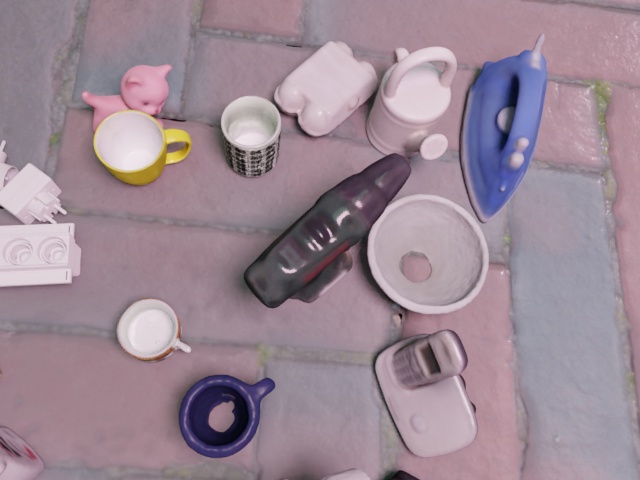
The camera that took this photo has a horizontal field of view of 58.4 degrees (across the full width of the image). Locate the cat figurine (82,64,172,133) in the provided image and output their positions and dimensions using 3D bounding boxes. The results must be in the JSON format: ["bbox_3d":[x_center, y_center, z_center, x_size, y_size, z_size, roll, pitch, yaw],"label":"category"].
[{"bbox_3d":[-0.263,-0.199,0.795,0.128,0.117,0.067,-11,73,-10],"label":"cat figurine"}]

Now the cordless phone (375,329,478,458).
[{"bbox_3d":[0.140,0.181,0.681,0.094,0.185,0.147,-22,75,-12],"label":"cordless phone"}]

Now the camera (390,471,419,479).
[{"bbox_3d":[0.102,0.354,0.665,0.143,0.101,0.137,32,71,4],"label":"camera"}]

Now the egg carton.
[{"bbox_3d":[0.011,-0.226,0.860,0.107,0.069,0.150,41,72,8],"label":"egg carton"}]

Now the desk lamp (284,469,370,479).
[{"bbox_3d":[-0.036,0.319,0.601,0.203,0.213,0.118,-11,73,-9],"label":"desk lamp"}]

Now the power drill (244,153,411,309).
[{"bbox_3d":[0.007,0.003,0.712,0.230,0.208,0.075,-41,80,-17],"label":"power drill"}]

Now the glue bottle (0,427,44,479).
[{"bbox_3d":[-0.358,0.235,0.613,0.078,0.173,0.037,36,72,6],"label":"glue bottle"}]

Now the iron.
[{"bbox_3d":[0.280,-0.164,0.832,0.118,0.141,0.258,13,71,-2],"label":"iron"}]

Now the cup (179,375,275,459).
[{"bbox_3d":[-0.107,0.205,0.693,0.118,0.095,0.091,-31,78,-15],"label":"cup"}]

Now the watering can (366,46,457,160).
[{"bbox_3d":[0.134,-0.194,0.798,0.101,0.194,0.173,-32,78,-15],"label":"watering can"}]

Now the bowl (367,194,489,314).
[{"bbox_3d":[0.141,0.026,0.790,0.167,0.074,0.167,2,72,-6],"label":"bowl"}]
